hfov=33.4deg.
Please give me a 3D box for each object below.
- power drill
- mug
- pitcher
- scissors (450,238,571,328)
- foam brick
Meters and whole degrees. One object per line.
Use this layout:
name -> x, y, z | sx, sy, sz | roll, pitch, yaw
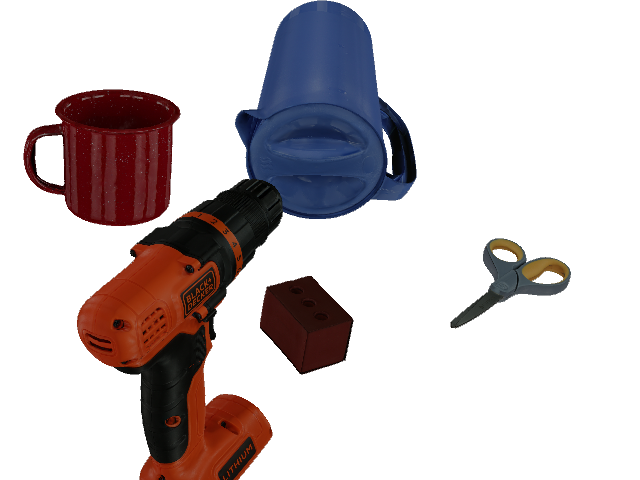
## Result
power drill -> -0.076, 0.070, 0.699 | 0.057, 0.188, 0.184 | 13, 36, 29
mug -> -0.167, -0.062, 0.818 | 0.117, 0.081, 0.093 | -4, 28, -19
pitcher -> 0.009, -0.139, 1.086 | 0.145, 0.149, 0.242 | -14, 37, 14
scissors -> 0.160, 0.036, 1.010 | 0.201, 0.016, 0.096 | -11, 38, -41
foam brick -> -0.014, 0.078, 1.001 | 0.052, 0.051, 0.078 | -14, 39, -31
